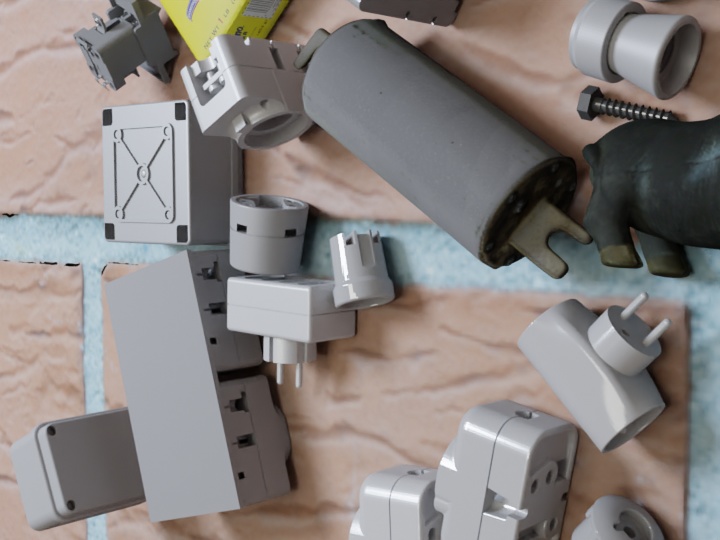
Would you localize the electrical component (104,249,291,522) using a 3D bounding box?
[{"bbox_3d":[-0.121,0.086,0.812,0.105,0.060,0.186,-19,81,41],"label":"electrical component"}]

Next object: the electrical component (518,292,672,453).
[{"bbox_3d":[0.138,0.046,0.591,0.077,0.044,0.079,54,124,24],"label":"electrical component"}]

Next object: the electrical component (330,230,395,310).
[{"bbox_3d":[0.000,0.000,0.713,0.040,0.040,0.046,-19,75,41],"label":"electrical component"}]

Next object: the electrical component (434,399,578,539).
[{"bbox_3d":[0.085,0.128,0.638,0.059,0.054,0.095,18,105,39],"label":"electrical component"}]

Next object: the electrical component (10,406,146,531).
[{"bbox_3d":[-0.211,0.156,0.862,0.057,0.113,0.078,-30,74,42],"label":"electrical component"}]

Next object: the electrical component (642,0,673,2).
[{"bbox_3d":[0.150,-0.182,0.558,0.080,0.051,0.080,4,96,41],"label":"electrical component"}]

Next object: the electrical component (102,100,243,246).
[{"bbox_3d":[-0.145,-0.073,0.824,0.109,0.056,0.108,3,95,41],"label":"electrical component"}]

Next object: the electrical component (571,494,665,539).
[{"bbox_3d":[0.137,0.160,0.602,0.048,0.048,0.062,53,131,25],"label":"electrical component"}]

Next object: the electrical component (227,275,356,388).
[{"bbox_3d":[-0.049,0.044,0.754,0.083,0.047,0.075,6,97,41],"label":"electrical component"}]

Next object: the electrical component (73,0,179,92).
[{"bbox_3d":[-0.184,-0.177,0.837,0.042,0.064,0.081,37,158,34],"label":"electrical component"}]

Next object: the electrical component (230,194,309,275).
[{"bbox_3d":[-0.066,-0.025,0.760,0.055,0.055,0.047,18,108,39],"label":"electrical component"}]

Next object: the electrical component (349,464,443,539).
[{"bbox_3d":[0.033,0.175,0.687,0.059,0.054,0.095,0,93,42],"label":"electrical component"}]

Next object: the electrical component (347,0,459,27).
[{"bbox_3d":[0.020,-0.186,0.647,0.056,0.089,0.050,44,120,30],"label":"electrical component"}]

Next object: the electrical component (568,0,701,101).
[{"bbox_3d":[0.146,-0.119,0.572,0.055,0.045,0.045,28,111,37],"label":"electrical component"}]

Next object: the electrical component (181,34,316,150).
[{"bbox_3d":[-0.066,-0.118,0.729,0.050,0.089,0.055,-33,72,38],"label":"electrical component"}]
